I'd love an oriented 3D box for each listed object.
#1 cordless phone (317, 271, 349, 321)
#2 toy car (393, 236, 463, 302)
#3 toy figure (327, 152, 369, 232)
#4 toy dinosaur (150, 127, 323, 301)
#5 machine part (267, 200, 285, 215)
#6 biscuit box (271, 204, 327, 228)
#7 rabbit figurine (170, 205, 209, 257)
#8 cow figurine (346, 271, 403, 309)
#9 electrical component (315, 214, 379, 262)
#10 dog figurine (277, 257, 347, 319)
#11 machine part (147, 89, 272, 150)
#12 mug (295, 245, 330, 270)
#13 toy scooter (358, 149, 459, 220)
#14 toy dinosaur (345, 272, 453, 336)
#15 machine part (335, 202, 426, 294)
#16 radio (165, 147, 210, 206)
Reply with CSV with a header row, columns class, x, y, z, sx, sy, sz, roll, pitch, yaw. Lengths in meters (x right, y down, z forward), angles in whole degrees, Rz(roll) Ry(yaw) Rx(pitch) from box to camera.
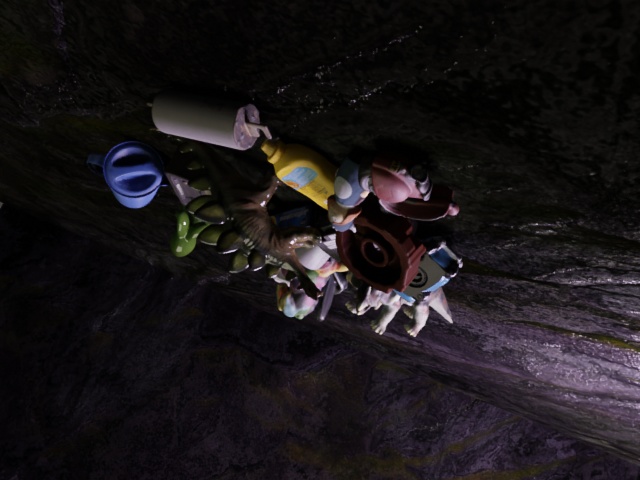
class,x,y,z,sx,sy,sz,roll,pitch,yaw
cordless phone,0.025,0.143,1.490,0.089,0.184,0.146,20,164,-6
toy car,0.206,0.042,1.063,0.109,0.103,0.161,43,128,-5
toy figure,0.044,-0.073,0.899,0.058,0.064,0.154,-1,132,-22
toy dinosaur,-0.153,-0.064,1.056,0.471,0.198,0.105,54,155,12
machine part,-0.109,-0.072,1.256,0.084,0.039,0.138,23,168,31
biscuit box,-0.080,-0.025,1.213,0.203,0.059,0.062,-15,149,35
rabbit figurine,-0.341,-0.033,1.449,0.121,0.170,0.159,26,164,-12
cow figurine,0.154,0.130,1.454,0.194,0.085,0.127,30,157,-29
electrical component,0.056,-0.012,1.115,0.115,0.058,0.134,-15,148,21
dog figurine,-0.014,0.100,1.370,0.108,0.191,0.219,16,160,-30
machine part,-0.188,-0.200,0.885,0.243,0.079,0.079,17,162,24
mug,-0.003,-0.004,1.238,0.080,0.110,0.107,14,134,-39
toy scooter,0.143,-0.077,0.835,0.135,0.075,0.183,15,165,28
toy dinosaur,0.204,0.116,1.249,0.404,0.192,0.131,4,-146,-38
machine part,0.107,0.014,0.985,0.180,0.056,0.179,30,141,27
radio,-0.269,-0.123,1.240,0.131,0.073,0.229,22,163,1
